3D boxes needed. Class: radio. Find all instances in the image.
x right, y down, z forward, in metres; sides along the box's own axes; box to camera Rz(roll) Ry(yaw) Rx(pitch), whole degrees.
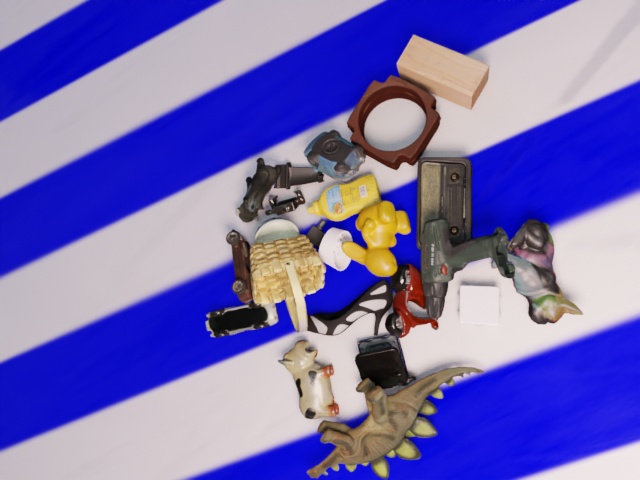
[{"bbox_3d":[0.305,-0.084,1.307,0.131,0.073,0.229,0,84,16],"label":"radio"}]

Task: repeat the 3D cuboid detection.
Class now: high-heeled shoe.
[{"bbox_3d":[0.054,0.160,1.331,0.249,0.086,0.145,4,91,4],"label":"high-heeled shoe"}]

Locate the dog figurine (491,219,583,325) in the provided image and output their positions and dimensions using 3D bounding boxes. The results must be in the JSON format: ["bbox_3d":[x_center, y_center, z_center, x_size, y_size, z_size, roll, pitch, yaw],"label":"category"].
[{"bbox_3d":[0.508,0.081,1.216,0.219,0.108,0.191,40,90,12],"label":"dog figurine"}]

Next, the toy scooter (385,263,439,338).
[{"bbox_3d":[0.230,0.152,1.287,0.135,0.075,0.184,17,68,-15],"label":"toy scooter"}]

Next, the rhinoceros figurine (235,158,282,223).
[{"bbox_3d":[-0.162,-0.125,1.415,0.190,0.073,0.112,-55,26,38],"label":"rhinoceros figurine"}]

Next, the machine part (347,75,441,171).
[{"bbox_3d":[0.188,-0.295,1.366,0.202,0.087,0.201,32,91,19],"label":"machine part"}]

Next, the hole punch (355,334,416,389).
[{"bbox_3d":[0.149,0.293,1.298,0.142,0.092,0.115,-15,110,10],"label":"hole punch"}]

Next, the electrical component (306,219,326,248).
[{"bbox_3d":[-0.003,-0.004,1.406,0.063,0.021,0.094,37,92,17],"label":"electrical component"}]

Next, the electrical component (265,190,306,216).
[{"bbox_3d":[-0.092,-0.099,1.424,0.102,0.078,0.045,-13,103,19],"label":"electrical component"}]

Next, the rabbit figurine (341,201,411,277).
[{"bbox_3d":[0.136,0.009,1.308,0.162,0.121,0.173,-15,68,25],"label":"rabbit figurine"}]

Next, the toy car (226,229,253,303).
[{"bbox_3d":[-0.202,0.066,1.402,0.053,0.089,0.202,-15,66,11],"label":"toy car"}]

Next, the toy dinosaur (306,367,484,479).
[{"bbox_3d":[0.159,0.413,1.237,0.471,0.105,0.198,-42,101,7],"label":"toy dinosaur"}]

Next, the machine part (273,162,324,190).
[{"bbox_3d":[-0.057,-0.172,1.439,0.139,0.039,0.084,2,77,17],"label":"machine part"}]

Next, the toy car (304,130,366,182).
[{"bbox_3d":[0.047,-0.202,1.374,0.162,0.102,0.109,30,73,30],"label":"toy car"}]

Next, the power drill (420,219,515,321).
[{"bbox_3d":[0.321,0.060,1.199,0.207,0.086,0.232,-11,84,42],"label":"power drill"}]

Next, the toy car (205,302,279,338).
[{"bbox_3d":[-0.208,0.207,1.414,0.202,0.056,0.073,-14,85,14],"label":"toy car"}]

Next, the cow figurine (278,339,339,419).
[{"bbox_3d":[-0.029,0.345,1.333,0.127,0.085,0.195,-11,80,7],"label":"cow figurine"}]
